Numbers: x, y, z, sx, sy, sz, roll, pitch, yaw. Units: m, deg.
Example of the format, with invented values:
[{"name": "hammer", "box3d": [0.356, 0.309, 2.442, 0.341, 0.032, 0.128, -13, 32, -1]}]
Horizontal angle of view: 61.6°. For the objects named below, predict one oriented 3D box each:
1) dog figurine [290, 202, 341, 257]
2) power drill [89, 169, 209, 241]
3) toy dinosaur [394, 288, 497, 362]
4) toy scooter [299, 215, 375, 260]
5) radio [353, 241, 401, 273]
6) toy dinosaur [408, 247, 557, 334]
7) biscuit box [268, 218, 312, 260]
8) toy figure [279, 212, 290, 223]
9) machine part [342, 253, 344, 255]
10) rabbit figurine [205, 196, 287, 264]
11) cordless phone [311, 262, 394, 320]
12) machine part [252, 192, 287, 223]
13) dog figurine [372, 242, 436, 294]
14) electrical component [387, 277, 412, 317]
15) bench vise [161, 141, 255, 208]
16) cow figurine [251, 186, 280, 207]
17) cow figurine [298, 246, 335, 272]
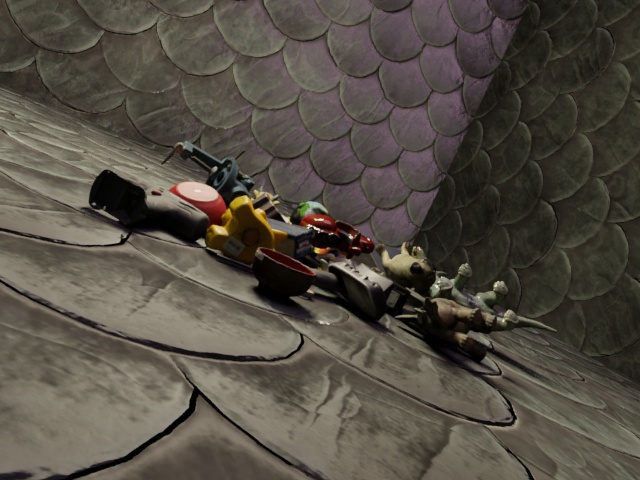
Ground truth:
[{"name": "dog figurine", "box3d": [-0.003, -0.004, 1.391, 0.108, 0.191, 0.219, -19, 9, -6]}, {"name": "power drill", "box3d": [-0.337, -0.072, 1.012, 0.232, 0.086, 0.207, 29, -1, 14]}, {"name": "toy dinosaur", "box3d": [0.284, 0.179, 1.195, 0.199, 0.105, 0.470, 23, -7, 31]}, {"name": "toy scooter", "box3d": [0.040, -0.001, 1.223, 0.184, 0.075, 0.135, 18, 13, -5]}, {"name": "radio", "box3d": [0.183, 0.083, 1.546, 0.229, 0.073, 0.131, 14, 45, -52]}, {"name": "toy dinosaur", "box3d": [0.391, 0.174, 1.416, 0.405, 0.131, 0.192, 34, -29, 7]}, {"name": "biscuit box", "box3d": [-0.113, -0.011, 1.210, 0.203, 0.059, 0.063, 17, 25, 35]}, {"name": "toy figure", "box3d": [-0.115, -0.036, 1.605, 0.089, 0.082, 0.180, 21, 4, -21]}, {"name": "machine part", "box3d": [0.133, 0.059, 1.770, 0.202, 0.087, 0.201, 25, 5, 17]}, {"name": "rabbit figurine", "box3d": [-0.147, -0.021, 1.096, 0.162, 0.122, 0.173, 28, 3, -25]}, {"name": "cordless phone", "box3d": [0.042, 0.091, 1.075, 0.184, 0.088, 0.147, 15, 11, -41]}, {"name": "machine part", "box3d": [-0.114, -0.040, 1.364, 0.179, 0.056, 0.179, 55, -4, 6]}, {"name": "dog figurine", "box3d": [0.212, 0.107, 1.333, 0.121, 0.172, 0.191, -13, 26, -12]}, {"name": "electrical component", "box3d": [0.149, 0.125, 1.268, 0.119, 0.074, 0.047, 24, 4, 25]}, {"name": "bench vise", "box3d": [-0.261, -0.175, 1.338, 0.240, 0.129, 0.224, 35, 24, -33]}, {"name": "cow figurine", "box3d": [-0.185, -0.085, 1.516, 0.086, 0.127, 0.195, 29, 8, 10]}, {"name": "cow figurine", "box3d": [-0.018, 0.054, 1.216, 0.098, 0.068, 0.168, 12, 10, -46]}]
